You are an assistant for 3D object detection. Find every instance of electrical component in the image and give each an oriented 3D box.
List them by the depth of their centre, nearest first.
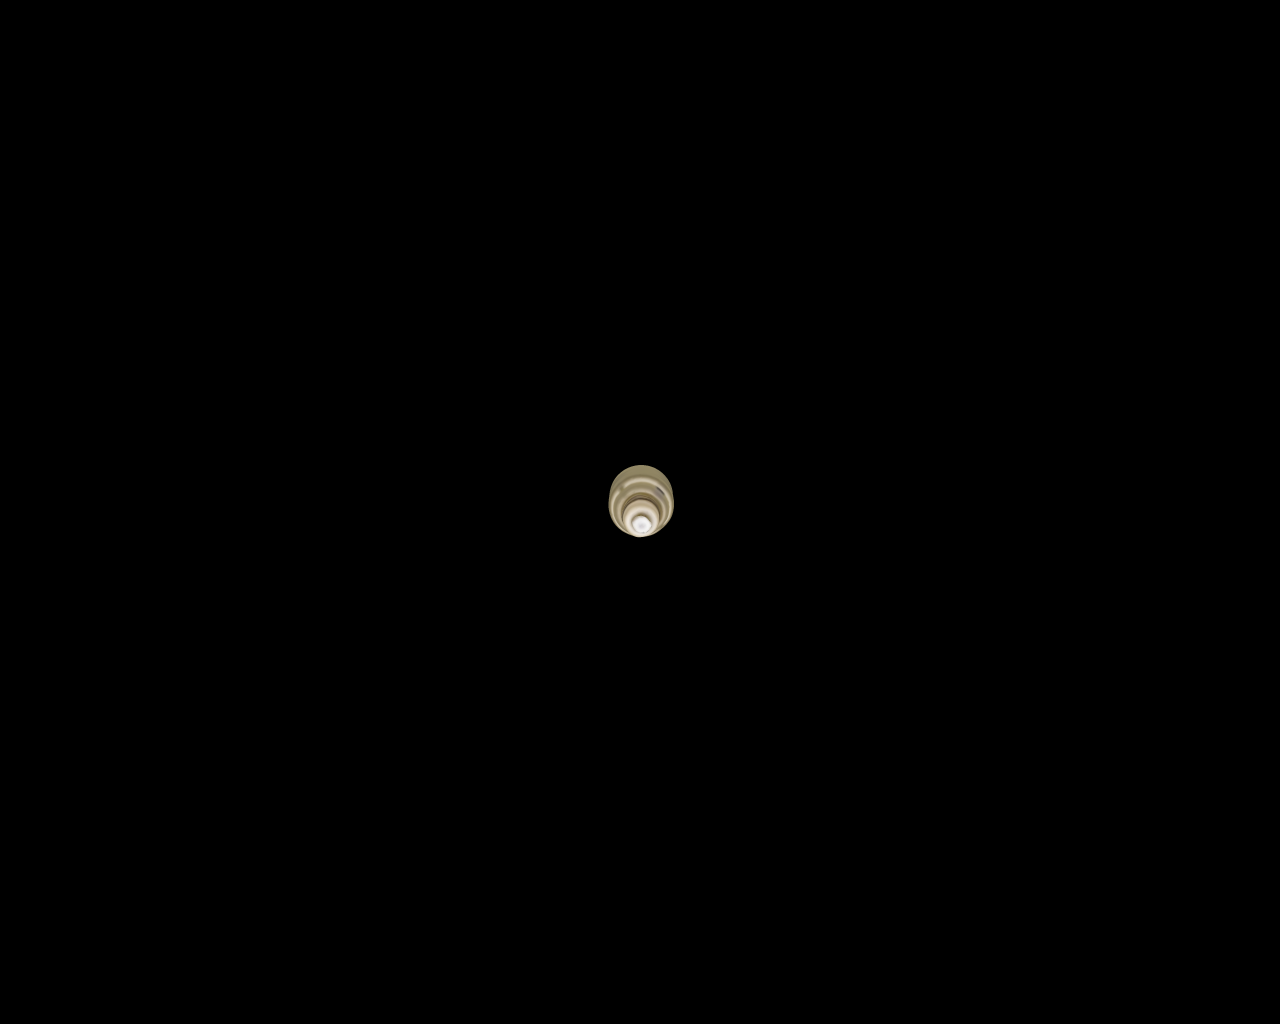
[{"bbox_3d":[0.001,-0.003,0.650,0.040,0.040,0.078,0,16,0],"label":"electrical component"}]
